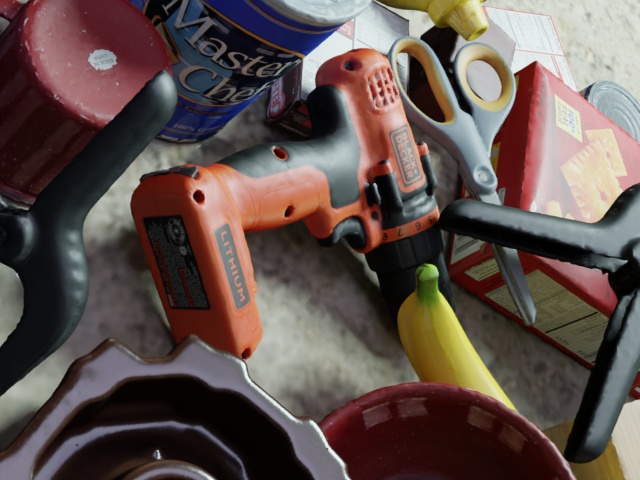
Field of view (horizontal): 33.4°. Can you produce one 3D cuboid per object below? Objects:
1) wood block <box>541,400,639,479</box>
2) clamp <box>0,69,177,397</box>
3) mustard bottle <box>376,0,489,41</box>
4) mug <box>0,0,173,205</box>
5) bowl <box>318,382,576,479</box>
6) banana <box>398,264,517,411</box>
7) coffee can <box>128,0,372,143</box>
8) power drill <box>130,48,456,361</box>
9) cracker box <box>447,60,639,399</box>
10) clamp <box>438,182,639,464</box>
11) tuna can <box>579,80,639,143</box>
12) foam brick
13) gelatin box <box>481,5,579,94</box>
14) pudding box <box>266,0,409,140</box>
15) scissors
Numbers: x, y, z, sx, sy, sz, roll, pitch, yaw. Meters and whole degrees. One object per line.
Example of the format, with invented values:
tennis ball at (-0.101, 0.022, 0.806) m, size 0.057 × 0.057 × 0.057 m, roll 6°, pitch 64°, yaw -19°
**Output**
wood block at (0.221, 0.201, 0.652) m, size 0.090 × 0.090 × 0.206 m, roll -11°, pitch 75°, yaw -19°
clamp at (-0.144, -0.012, 0.467) m, size 0.120 × 0.039 × 0.171 m, roll 22°, pitch 93°, yaw 5°
mustard bottle at (0.057, -0.217, 0.729) m, size 0.192 × 0.096 × 0.058 m, roll 59°, pitch 6°, yaw 12°
mug at (-0.135, -0.081, 0.527) m, size 0.117 × 0.082 × 0.093 m, roll 39°, pitch 49°, yaw -17°
bowl at (0.055, 0.158, 0.549) m, size 0.162 × 0.055 × 0.162 m, roll -1°, pitch 66°, yaw 2°
banana at (0.097, 0.102, 0.594) m, size 0.037 × 0.070 × 0.198 m, roll -36°, pitch 92°, yaw -7°
coffee can at (-0.051, -0.128, 0.578) m, size 0.102 × 0.141 × 0.103 m, roll 18°, pitch 58°, yaw -32°
power drill at (-0.004, 0.001, 0.596) m, size 0.187 × 0.057 × 0.184 m, roll -28°, pitch 105°, yaw -41°
cracker box at (0.198, -0.002, 0.764) m, size 0.213 × 0.072 × 0.164 m, roll 32°, pitch 53°, yaw -24°
clamp at (0.189, 0.029, 0.636) m, size 0.209 × 0.036 × 0.164 m, roll -16°, pitch 77°, yaw -20°
tuna can at (0.232, -0.085, 0.859) m, size 0.086 × 0.034 × 0.086 m, roll 18°, pitch 58°, yaw -32°
foam brick at (0.098, -0.119, 0.755) m, size 0.051 × 0.053 × 0.078 m, roll 37°, pitch 50°, yaw -19°
gelatin box at (0.153, -0.140, 0.827) m, size 0.089 × 0.030 × 0.073 m, roll -2°, pitch 69°, yaw -40°
pudding box at (0.014, -0.111, 0.694) m, size 0.089 × 0.039 × 0.113 m, roll 23°, pitch 58°, yaw -31°
scissors at (0.112, -0.050, 0.674) m, size 0.096 × 0.016 × 0.202 m, roll -24°, pitch 75°, yaw -26°
